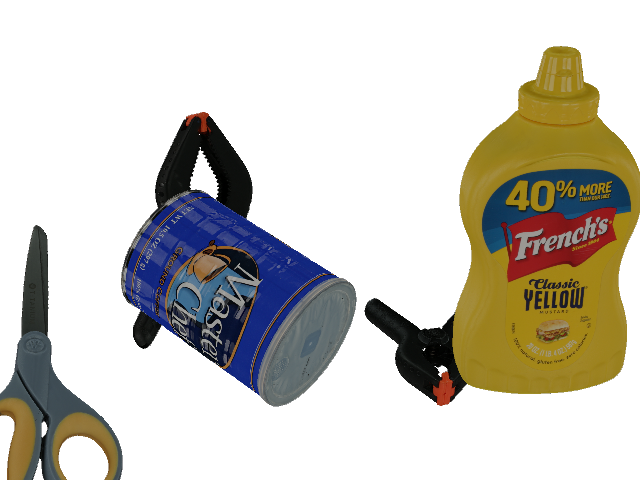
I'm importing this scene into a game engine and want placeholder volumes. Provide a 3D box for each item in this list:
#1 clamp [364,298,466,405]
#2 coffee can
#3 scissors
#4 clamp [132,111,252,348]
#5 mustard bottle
[{"bbox_3d":[0.121,0.104,1.077,0.120,0.039,0.171,-9,31,-9],"label":"clamp"},{"bbox_3d":[-0.059,0.040,0.778,0.140,0.103,0.102,32,14,24],"label":"coffee can"},{"bbox_3d":[-0.147,0.074,0.612,0.096,0.201,0.016,16,-44,-6],"label":"scissors"},{"bbox_3d":[-0.093,-0.010,0.975,0.164,0.210,0.036,0,0,-33],"label":"clamp"},{"bbox_3d":[0.124,-0.010,0.581,0.096,0.192,0.058,-2,25,-1],"label":"mustard bottle"}]
